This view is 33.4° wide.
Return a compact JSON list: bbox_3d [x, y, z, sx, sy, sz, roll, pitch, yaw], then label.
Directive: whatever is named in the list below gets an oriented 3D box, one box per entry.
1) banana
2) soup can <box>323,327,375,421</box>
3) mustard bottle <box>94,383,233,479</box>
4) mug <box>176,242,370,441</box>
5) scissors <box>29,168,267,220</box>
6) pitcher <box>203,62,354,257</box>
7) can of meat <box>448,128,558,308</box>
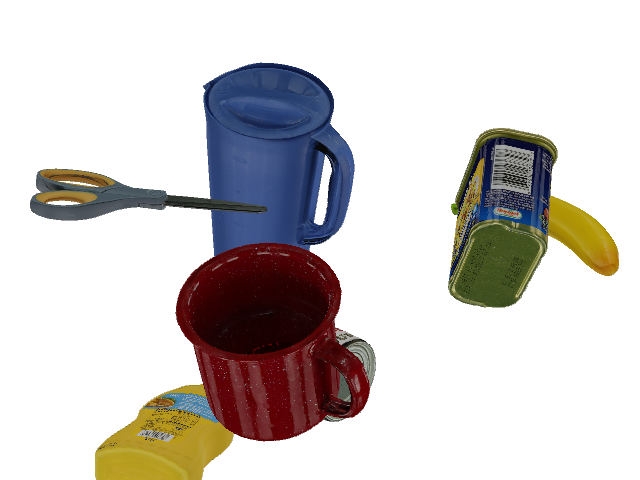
[{"bbox_3d":[0.219,-0.013,1.028,0.069,0.037,0.198,-39,38,-23],"label":"banana"},{"bbox_3d":[-0.017,0.091,0.826,0.102,0.068,0.068,22,13,37],"label":"soup can"},{"bbox_3d":[-0.138,0.188,1.048,0.096,0.058,0.191,7,18,15],"label":"mustard bottle"},{"bbox_3d":[-0.021,0.066,0.615,0.117,0.081,0.093,21,49,28],"label":"mug"},{"bbox_3d":[-0.154,-0.029,0.900,0.202,0.016,0.096,12,25,12],"label":"scissors"},{"bbox_3d":[-0.052,-0.054,1.150,0.145,0.243,0.149,-4,43,-9],"label":"pitcher"},{"bbox_3d":[0.125,-0.013,0.743,0.057,0.084,0.102,12,-36,1],"label":"can of meat"}]
